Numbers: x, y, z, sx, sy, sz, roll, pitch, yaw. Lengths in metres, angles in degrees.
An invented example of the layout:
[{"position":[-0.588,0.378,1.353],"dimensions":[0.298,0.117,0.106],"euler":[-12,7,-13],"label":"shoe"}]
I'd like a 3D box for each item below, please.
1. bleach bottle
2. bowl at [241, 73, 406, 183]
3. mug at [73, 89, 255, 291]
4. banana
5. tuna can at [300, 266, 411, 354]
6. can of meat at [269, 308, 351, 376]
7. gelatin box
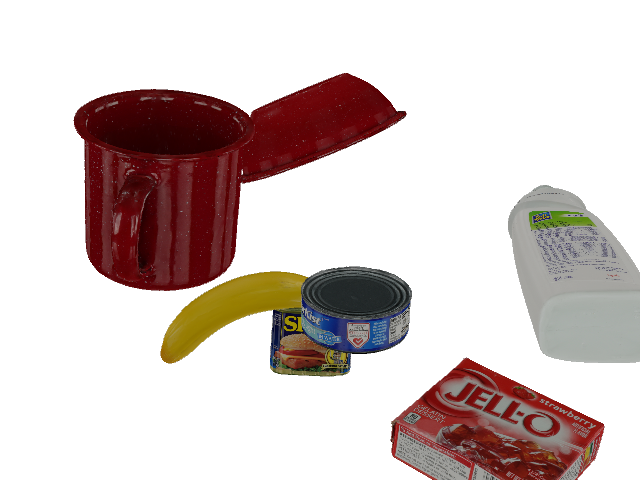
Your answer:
[{"position":[0.223,0.014,0.941],"dimensions":[0.102,0.068,0.250],"euler":[0,26,3],"label":"bleach bottle"},{"position":[-0.009,-0.106,0.944],"dimensions":[0.162,0.055,0.162],"euler":[-22,9,4],"label":"bowl"},{"position":[-0.085,-0.021,0.558],"dimensions":[0.093,0.081,0.117],"euler":[8,28,2],"label":"mug"},{"position":[-0.078,0.069,1.017],"dimensions":[0.198,0.069,0.037],"euler":[-16,21,18],"label":"banana"},{"position":[0.027,0.053,0.826],"dimensions":[0.086,0.034,0.086],"euler":[1,24,-1],"label":"tuna can"},{"position":[-0.010,0.114,1.274],"dimensions":[0.102,0.084,0.057],"euler":[3,14,-3],"label":"can of meat"},{"position":[0.093,0.106,0.569],"dimensions":[0.089,0.030,0.073],"euler":[25,38,31],"label":"gelatin box"}]
